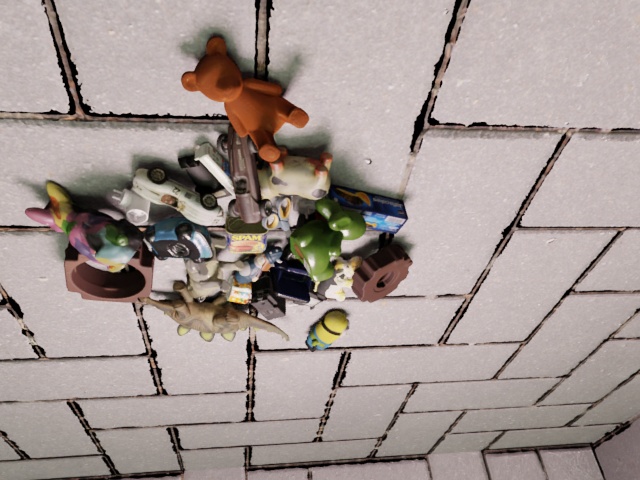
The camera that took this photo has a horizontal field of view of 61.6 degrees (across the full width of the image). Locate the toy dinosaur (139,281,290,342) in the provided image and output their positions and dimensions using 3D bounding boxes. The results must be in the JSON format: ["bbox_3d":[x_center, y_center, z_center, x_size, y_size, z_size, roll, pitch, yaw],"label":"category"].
[{"bbox_3d":[-0.291,0.219,1.539,0.471,0.105,0.198,17,145,-14],"label":"toy dinosaur"}]

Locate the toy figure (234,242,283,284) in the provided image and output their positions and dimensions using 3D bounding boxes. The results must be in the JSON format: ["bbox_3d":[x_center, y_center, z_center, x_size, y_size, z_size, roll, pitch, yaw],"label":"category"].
[{"bbox_3d":[-0.157,0.061,1.377,0.154,0.058,0.064,-36,97,32],"label":"toy figure"}]

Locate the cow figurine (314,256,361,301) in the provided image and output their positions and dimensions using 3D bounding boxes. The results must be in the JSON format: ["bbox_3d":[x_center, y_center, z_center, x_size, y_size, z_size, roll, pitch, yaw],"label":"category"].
[{"bbox_3d":[0.047,0.095,1.459,0.098,0.068,0.167,13,137,-15],"label":"cow figurine"}]

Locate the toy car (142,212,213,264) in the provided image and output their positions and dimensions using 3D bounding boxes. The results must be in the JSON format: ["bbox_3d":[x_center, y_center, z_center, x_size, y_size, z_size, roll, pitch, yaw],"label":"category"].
[{"bbox_3d":[-0.317,-0.013,1.228,0.162,0.103,0.109,-1,137,16],"label":"toy car"}]

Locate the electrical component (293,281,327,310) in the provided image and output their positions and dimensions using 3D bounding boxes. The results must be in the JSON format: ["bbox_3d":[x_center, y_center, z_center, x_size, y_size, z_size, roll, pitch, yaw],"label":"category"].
[{"bbox_3d":[-0.045,0.152,1.528,0.119,0.048,0.075,25,132,-34],"label":"electrical component"}]

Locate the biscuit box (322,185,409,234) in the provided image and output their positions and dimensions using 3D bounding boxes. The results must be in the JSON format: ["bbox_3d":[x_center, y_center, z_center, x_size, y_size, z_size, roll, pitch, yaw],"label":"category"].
[{"bbox_3d":[0.104,-0.070,1.255,0.202,0.063,0.059,10,138,-22],"label":"biscuit box"}]

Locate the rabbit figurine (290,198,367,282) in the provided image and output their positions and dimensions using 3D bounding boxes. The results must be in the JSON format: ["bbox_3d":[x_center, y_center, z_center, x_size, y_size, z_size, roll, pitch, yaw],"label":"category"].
[{"bbox_3d":[0.021,-0.021,1.178,0.170,0.121,0.158,-30,141,-15],"label":"rabbit figurine"}]

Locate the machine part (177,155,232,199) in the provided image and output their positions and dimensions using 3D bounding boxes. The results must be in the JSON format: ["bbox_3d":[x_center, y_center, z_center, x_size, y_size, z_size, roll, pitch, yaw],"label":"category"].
[{"bbox_3d":[-0.248,-0.128,1.148,0.084,0.039,0.138,-11,145,19],"label":"machine part"}]

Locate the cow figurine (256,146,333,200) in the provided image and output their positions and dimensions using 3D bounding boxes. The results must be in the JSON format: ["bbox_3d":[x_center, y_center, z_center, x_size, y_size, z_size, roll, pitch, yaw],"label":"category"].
[{"bbox_3d":[-0.074,-0.126,1.132,0.195,0.085,0.127,7,131,6],"label":"cow figurine"}]

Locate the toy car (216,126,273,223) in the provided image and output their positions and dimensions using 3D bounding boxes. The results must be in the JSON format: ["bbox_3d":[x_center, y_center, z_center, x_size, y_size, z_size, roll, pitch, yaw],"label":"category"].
[{"bbox_3d":[-0.154,-0.128,1.078,0.089,0.053,0.201,5,116,26],"label":"toy car"}]

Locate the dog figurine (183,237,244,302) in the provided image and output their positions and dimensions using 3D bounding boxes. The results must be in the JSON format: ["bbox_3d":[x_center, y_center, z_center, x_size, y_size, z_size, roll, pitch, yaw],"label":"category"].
[{"bbox_3d":[-0.311,0.073,1.360,0.191,0.121,0.172,-21,109,43],"label":"dog figurine"}]

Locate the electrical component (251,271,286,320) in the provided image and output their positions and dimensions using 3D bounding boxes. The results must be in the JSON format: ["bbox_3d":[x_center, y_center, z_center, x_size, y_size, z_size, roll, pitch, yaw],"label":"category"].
[{"bbox_3d":[-0.135,0.148,1.455,0.058,0.115,0.134,-15,144,16],"label":"electrical component"}]

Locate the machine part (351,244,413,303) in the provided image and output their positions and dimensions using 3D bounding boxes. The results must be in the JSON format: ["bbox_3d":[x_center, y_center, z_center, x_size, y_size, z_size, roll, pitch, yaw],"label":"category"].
[{"bbox_3d":[0.164,0.093,1.426,0.179,0.056,0.179,-27,147,-19],"label":"machine part"}]

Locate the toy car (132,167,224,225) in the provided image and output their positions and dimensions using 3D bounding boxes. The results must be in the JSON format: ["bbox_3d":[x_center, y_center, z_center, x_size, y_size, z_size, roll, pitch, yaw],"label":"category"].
[{"bbox_3d":[-0.298,-0.088,1.135,0.202,0.056,0.073,27,151,-12],"label":"toy car"}]

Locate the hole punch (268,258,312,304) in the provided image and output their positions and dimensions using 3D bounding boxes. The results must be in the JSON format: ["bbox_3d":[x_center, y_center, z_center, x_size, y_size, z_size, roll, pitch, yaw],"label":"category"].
[{"bbox_3d":[-0.063,0.088,1.396,0.142,0.116,0.092,14,120,-24],"label":"hole punch"}]

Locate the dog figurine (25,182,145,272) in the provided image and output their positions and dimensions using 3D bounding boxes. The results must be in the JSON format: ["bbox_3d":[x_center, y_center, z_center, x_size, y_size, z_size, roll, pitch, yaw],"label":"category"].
[{"bbox_3d":[-0.499,-0.030,1.138,0.219,0.108,0.192,37,162,-23],"label":"dog figurine"}]

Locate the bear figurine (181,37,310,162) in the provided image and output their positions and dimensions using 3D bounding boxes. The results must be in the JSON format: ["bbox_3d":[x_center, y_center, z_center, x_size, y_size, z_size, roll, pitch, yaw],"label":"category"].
[{"bbox_3d":[-0.133,-0.248,0.944,0.120,0.132,0.195,-46,137,9],"label":"bear figurine"}]

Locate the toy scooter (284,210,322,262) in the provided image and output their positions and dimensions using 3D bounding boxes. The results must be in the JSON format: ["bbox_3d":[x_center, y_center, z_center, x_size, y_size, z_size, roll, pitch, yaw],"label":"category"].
[{"bbox_3d":[-0.003,-0.004,1.315,0.135,0.075,0.183,5,142,-21],"label":"toy scooter"}]

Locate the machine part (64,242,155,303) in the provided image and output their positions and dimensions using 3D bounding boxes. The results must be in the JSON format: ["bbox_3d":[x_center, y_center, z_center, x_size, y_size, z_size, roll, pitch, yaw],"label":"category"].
[{"bbox_3d":[-0.511,0.065,1.315,0.201,0.087,0.200,7,140,-15],"label":"machine part"}]

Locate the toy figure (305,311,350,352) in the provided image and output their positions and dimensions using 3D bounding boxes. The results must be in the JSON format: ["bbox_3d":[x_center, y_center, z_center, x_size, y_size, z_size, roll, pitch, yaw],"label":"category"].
[{"bbox_3d":[0.018,0.289,1.689,0.089,0.082,0.180,22,136,-35],"label":"toy figure"}]
